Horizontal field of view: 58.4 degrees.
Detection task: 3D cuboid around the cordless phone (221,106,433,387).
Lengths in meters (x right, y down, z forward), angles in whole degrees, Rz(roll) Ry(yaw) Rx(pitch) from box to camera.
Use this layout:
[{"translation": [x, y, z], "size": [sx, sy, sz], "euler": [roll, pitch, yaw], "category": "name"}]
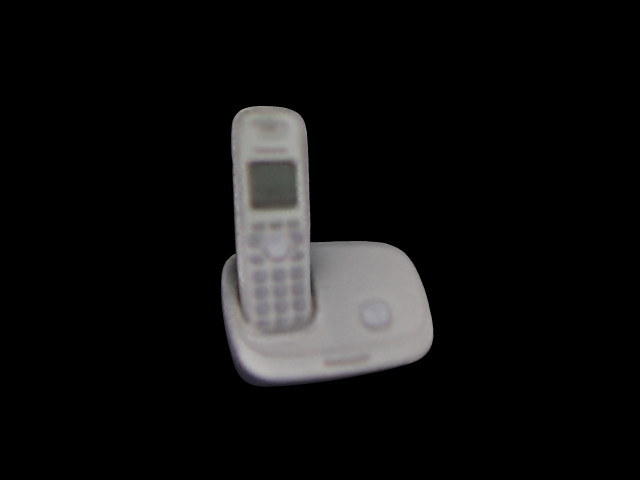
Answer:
[{"translation": [0.004, 0.001, 0.400], "size": [0.148, 0.185, 0.094], "euler": [-4, 12, -19], "category": "cordless phone"}]
